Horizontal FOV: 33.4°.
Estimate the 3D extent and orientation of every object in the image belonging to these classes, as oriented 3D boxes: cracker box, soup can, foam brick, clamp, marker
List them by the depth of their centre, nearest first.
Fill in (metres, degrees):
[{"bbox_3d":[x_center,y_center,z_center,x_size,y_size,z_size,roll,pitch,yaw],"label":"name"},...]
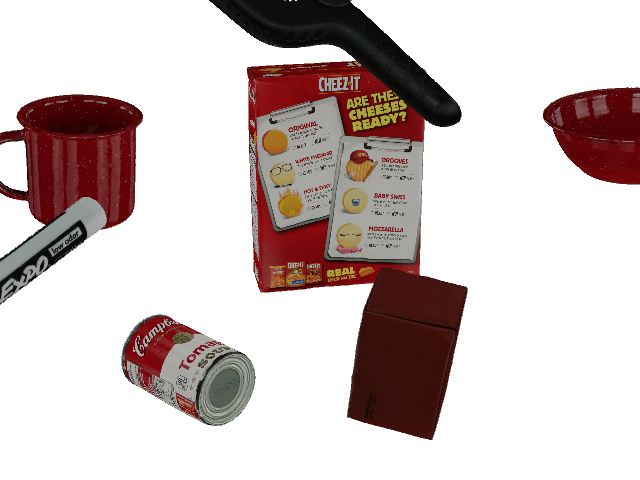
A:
[{"bbox_3d":[-0.152,0.017,0.521,0.020,0.020,0.120,0,32,41],"label":"marker"},{"bbox_3d":[0.049,0.064,0.607,0.053,0.078,0.051,14,31,10],"label":"foam brick"},{"bbox_3d":[0.012,-0.160,0.744,0.210,0.164,0.036,6,-27,-8],"label":"clamp"},{"bbox_3d":[-0.115,0.112,0.926,0.102,0.068,0.068,20,13,39],"label":"soup can"},{"bbox_3d":[0.014,-0.064,1.039,0.164,0.214,0.072,-5,21,-10],"label":"cracker box"}]

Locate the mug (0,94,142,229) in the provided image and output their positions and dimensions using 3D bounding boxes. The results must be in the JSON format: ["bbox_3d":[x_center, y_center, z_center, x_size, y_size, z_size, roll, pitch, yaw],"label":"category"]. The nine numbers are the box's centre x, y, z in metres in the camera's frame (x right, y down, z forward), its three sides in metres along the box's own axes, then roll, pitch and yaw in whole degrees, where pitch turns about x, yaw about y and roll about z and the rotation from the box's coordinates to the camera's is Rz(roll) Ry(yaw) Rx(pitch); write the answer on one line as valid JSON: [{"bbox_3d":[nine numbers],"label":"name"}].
[{"bbox_3d":[-0.195,-0.058,0.815,0.117,0.081,0.093,-5,28,-19],"label":"mug"}]

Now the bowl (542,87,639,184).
[{"bbox_3d":[0.285,-0.093,0.976,0.162,0.055,0.162,-4,24,2],"label":"bowl"}]
